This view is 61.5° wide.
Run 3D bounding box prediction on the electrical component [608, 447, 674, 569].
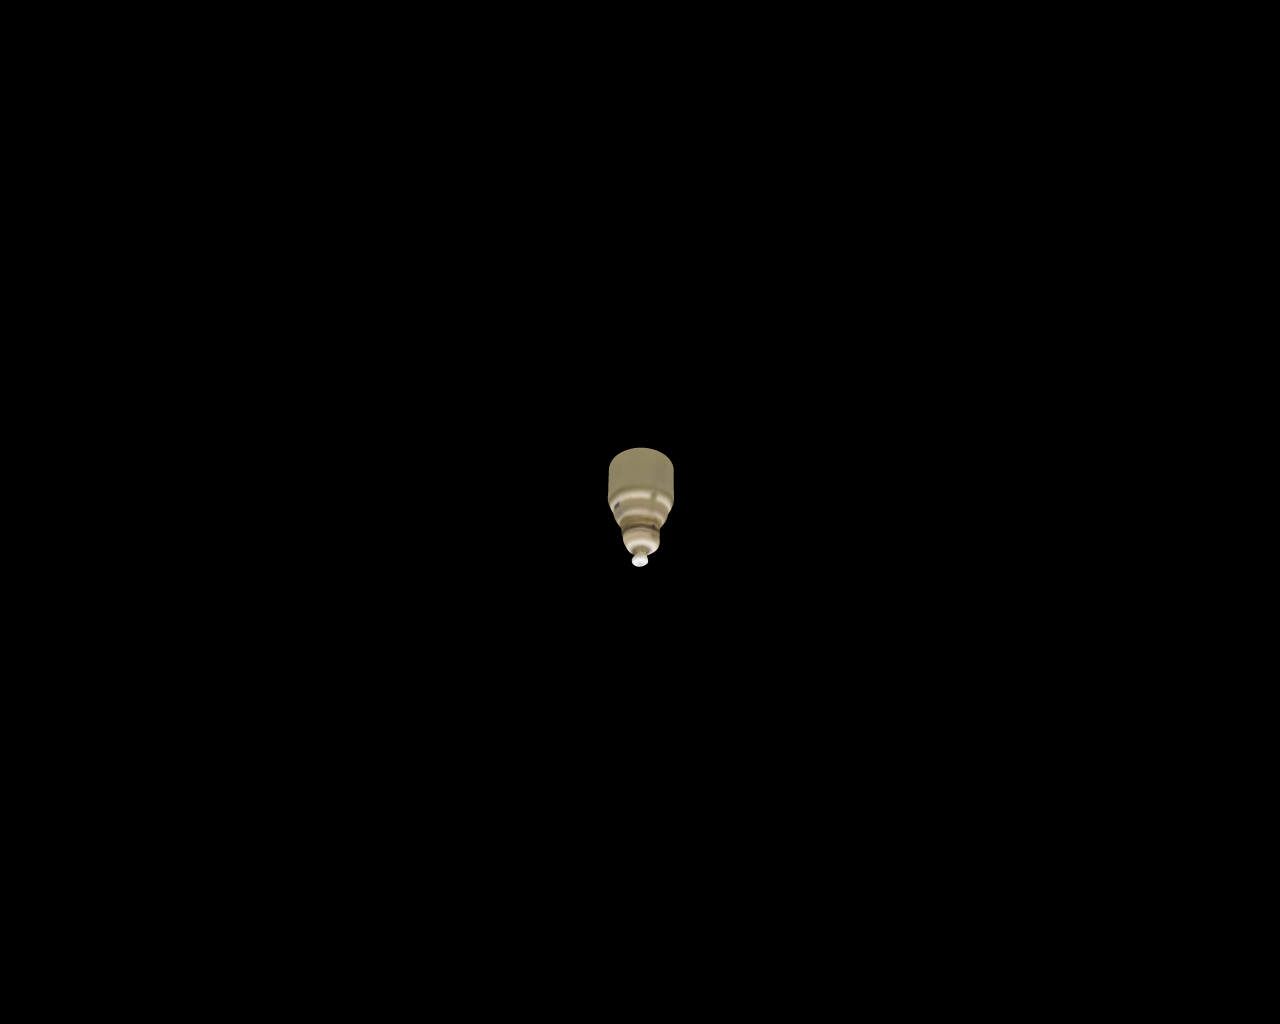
[{"bbox_3d":[0.001,-0.003,0.650,0.040,0.078,0.040,0,-31,0],"label":"electrical component"}]
